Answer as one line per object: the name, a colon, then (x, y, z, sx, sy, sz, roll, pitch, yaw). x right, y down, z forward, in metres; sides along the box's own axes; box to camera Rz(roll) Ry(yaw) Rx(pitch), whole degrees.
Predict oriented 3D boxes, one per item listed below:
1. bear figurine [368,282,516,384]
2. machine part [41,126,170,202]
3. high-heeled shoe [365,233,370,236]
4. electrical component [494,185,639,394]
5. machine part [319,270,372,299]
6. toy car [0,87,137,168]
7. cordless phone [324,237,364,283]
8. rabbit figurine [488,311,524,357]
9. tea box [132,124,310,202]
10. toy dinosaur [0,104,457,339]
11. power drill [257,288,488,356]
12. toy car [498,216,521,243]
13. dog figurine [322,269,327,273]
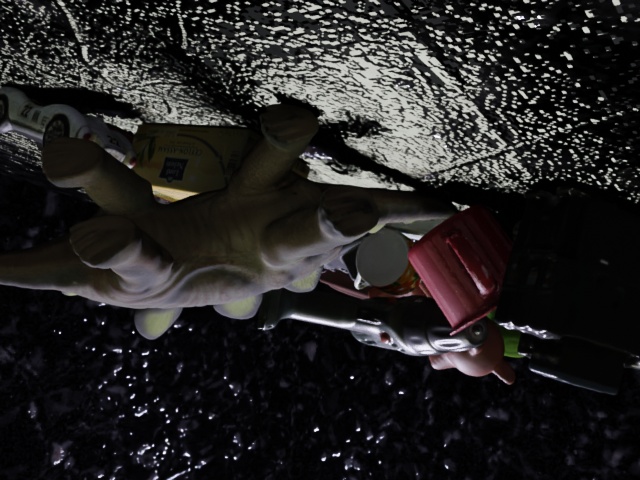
bear figurine: (0.158, 0.118, 0.705, 0.120, 0.132, 0.196, 41, -161, -29)
machine part: (-0.266, -0.102, 0.696, 0.179, 0.056, 0.179, 17, 174, 2)
high-heeled shoe: (-0.064, 0.008, 0.614, 0.249, 0.145, 0.086, 7, 144, 9)
electrical component: (0.196, 0.039, 0.391, 0.115, 0.134, 0.058, 16, 173, -16)
machine part: (0.113, 0.059, 0.914, 0.202, 0.087, 0.201, 17, -176, 39)
toy car: (-0.267, -0.112, 0.549, 0.202, 0.056, 0.073, 20, 176, 32)
cordless phone: (-0.001, -0.003, 0.772, 0.184, 0.088, 0.146, 16, 177, 22)
rabbit figurine: (0.318, 0.100, 0.773, 0.170, 0.121, 0.159, 1, 177, 3)
tea box: (-0.108, -0.066, 0.542, 0.170, 0.068, 0.098, 10, 171, 39)
toy dinosaur: (-0.044, -0.007, 0.424, 0.471, 0.105, 0.198, -7, 158, -24)
power drill: (0.040, 0.077, 0.589, 0.207, 0.086, 0.232, 7, 171, -12)
toy car: (0.255, 0.024, 0.508, 0.202, 0.053, 0.089, 16, 171, 8)
dog figurine: (-0.062, 0.003, 0.914, 0.219, 0.108, 0.191, 9, 171, 33)
